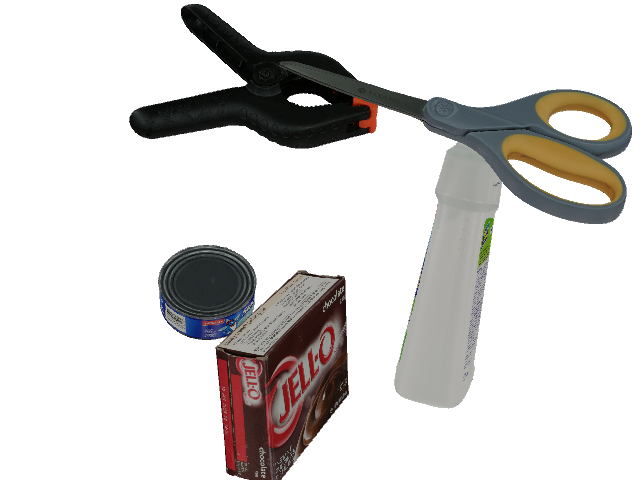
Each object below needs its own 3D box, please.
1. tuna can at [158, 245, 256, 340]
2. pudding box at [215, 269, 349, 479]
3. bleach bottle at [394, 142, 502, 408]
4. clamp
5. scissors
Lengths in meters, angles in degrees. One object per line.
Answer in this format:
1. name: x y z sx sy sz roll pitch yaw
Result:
1. tuna can: -0.100 0.046 0.944 0.086 0.086 0.034 0 -44 -6
2. pudding box: -0.020 0.081 0.659 0.039 0.090 0.113 9 27 21
3. bleach bottle: 0.120 0.015 0.937 0.068 0.251 0.102 13 19 12
4. clamp: -0.042 -0.116 0.764 0.171 0.120 0.039 8 -25 1
5. scissors: 0.084 -0.076 0.590 0.202 0.016 0.096 33 56 20
